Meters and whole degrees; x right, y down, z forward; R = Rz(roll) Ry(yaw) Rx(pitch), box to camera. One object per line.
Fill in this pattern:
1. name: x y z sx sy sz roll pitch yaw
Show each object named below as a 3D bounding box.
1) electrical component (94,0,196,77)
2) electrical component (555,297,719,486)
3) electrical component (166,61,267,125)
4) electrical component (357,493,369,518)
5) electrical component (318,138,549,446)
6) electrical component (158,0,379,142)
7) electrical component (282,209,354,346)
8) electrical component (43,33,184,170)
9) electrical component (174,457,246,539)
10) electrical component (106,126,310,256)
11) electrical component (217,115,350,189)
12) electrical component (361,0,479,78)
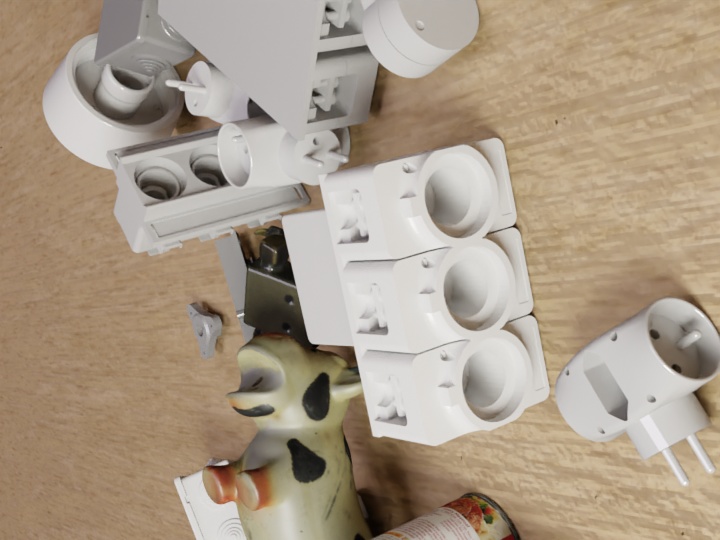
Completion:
1. electrical component: -0.157 -0.199 0.813 0.100 0.048 0.099 -5 76 55
2. electrical component: 0.141 0.064 0.514 0.079 0.043 0.077 62 145 17
3. electrical component: -0.094 -0.123 0.744 0.077 0.079 0.043 27 109 49
4. electrical component: -0.011 0.196 0.797 0.045 0.045 0.055 -41 69 55
5. electrical component: 0.045 0.010 0.591 0.062 0.089 0.150 -1 103 56
6. electrical component: -0.057 -0.178 0.688 0.186 0.060 0.105 44 137 37
7. electrical component: 0.000 0.000 0.690 0.100 0.048 0.099 -3 101 56
8. electrical component: -0.195 -0.142 0.870 0.060 0.108 0.108 -43 67 48
9. electrical component: -0.113 0.210 0.921 0.099 0.048 0.099 79 168 -79
10. electrical component: -0.109 -0.057 0.761 0.078 0.121 0.063 60 147 21
11. electrical component: -0.039 -0.076 0.689 0.079 0.077 0.043 24 123 49
12. electrical component: 0.026 -0.179 0.570 0.074 0.052 0.138 -28 80 56
